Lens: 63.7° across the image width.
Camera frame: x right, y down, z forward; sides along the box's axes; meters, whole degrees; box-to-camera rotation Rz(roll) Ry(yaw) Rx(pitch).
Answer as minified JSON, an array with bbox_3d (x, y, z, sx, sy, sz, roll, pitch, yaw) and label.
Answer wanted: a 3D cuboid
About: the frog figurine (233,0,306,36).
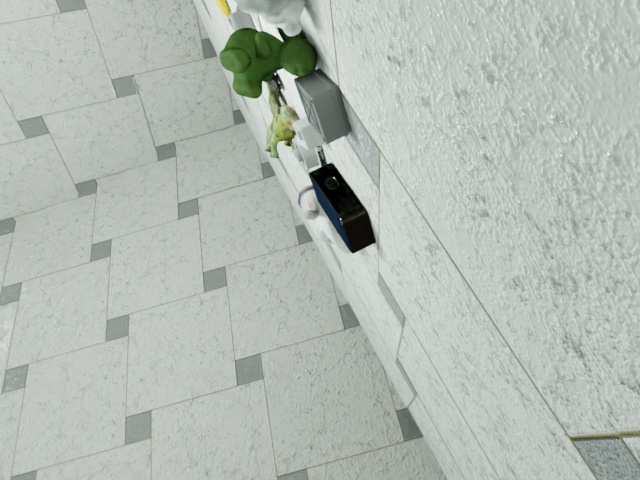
[{"bbox_3d":[-0.090,-0.417,0.864,0.156,0.122,0.141,56,-147,-40],"label":"frog figurine"}]

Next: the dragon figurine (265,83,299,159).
[{"bbox_3d":[-0.138,-0.409,1.688,0.417,0.122,0.238,-127,30,-57],"label":"dragon figurine"}]

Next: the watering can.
[{"bbox_3d":[0.005,-0.077,1.528,0.228,0.103,0.342,59,-170,32],"label":"watering can"}]
